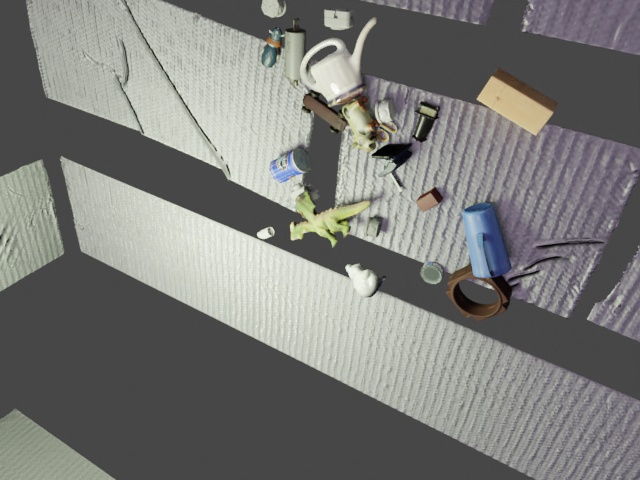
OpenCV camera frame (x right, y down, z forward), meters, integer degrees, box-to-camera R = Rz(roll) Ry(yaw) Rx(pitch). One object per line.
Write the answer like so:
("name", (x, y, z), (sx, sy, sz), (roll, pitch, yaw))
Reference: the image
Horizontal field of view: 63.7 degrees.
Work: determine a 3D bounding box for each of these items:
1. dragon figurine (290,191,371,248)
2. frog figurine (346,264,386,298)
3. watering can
("dragon figurine", (0.006, -0.104, 2.070), (0.242, 0.125, 0.402), (34, 133, -9))
("frog figurine", (0.175, 0.163, 2.168), (0.159, 0.125, 0.135), (33, 151, -4))
("watering can", (0.086, -0.594, 1.766), (0.344, 0.106, 0.222), (-18, 108, 35))
